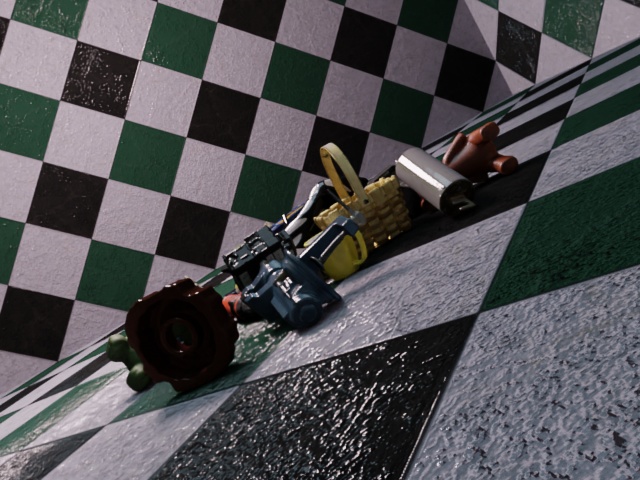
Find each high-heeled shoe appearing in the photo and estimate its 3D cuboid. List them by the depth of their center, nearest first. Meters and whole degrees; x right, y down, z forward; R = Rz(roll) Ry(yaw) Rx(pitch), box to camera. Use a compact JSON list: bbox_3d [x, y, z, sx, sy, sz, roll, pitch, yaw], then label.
[{"bbox_3d":[0.017,-0.053,1.213,0.249,0.086,0.145,-28,46,1],"label":"high-heeled shoe"}]

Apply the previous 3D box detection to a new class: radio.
[{"bbox_3d":[0.202,-0.127,1.310,0.131,0.073,0.229,7,20,20],"label":"radio"}]

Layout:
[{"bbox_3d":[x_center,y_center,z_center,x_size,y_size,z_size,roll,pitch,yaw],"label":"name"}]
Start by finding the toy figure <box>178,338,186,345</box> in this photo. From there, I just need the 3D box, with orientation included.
[{"bbox_3d":[-0.285,0.207,1.169,0.154,0.064,0.057,-24,-30,14],"label":"toy figure"}]

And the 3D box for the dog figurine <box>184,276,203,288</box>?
[{"bbox_3d":[-0.308,0.203,1.264,0.172,0.121,0.190,17,72,56],"label":"dog figurine"}]

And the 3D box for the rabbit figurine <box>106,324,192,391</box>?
[{"bbox_3d":[-0.308,0.196,1.059,0.159,0.121,0.170,-8,-37,-51],"label":"rabbit figurine"}]

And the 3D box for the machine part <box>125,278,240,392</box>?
[{"bbox_3d":[-0.214,0.148,0.846,0.179,0.179,0.056,-28,3,19],"label":"machine part"}]

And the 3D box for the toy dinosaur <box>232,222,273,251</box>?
[{"bbox_3d":[-0.151,0.033,1.718,0.192,0.131,0.405,-48,19,-28],"label":"toy dinosaur"}]

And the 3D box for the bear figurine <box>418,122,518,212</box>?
[{"bbox_3d":[0.287,-0.148,1.127,0.196,0.120,0.132,-32,10,-7],"label":"bear figurine"}]

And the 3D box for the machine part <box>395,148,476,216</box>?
[{"bbox_3d":[0.219,-0.115,1.034,0.079,0.079,0.243,-31,36,-7],"label":"machine part"}]

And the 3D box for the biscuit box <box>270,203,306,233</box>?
[{"bbox_3d":[-0.094,-0.016,1.375,0.203,0.059,0.063,-41,16,-23],"label":"biscuit box"}]

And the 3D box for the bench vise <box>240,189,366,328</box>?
[{"bbox_3d":[-0.018,0.042,0.899,0.240,0.128,0.224,-49,16,-3],"label":"bench vise"}]

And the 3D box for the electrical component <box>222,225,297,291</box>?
[{"bbox_3d":[-0.108,0.041,1.027,0.134,0.058,0.114,-32,-37,-15],"label":"electrical component"}]

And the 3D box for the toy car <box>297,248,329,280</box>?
[{"bbox_3d":[-0.062,0.047,1.122,0.202,0.053,0.089,-5,50,9],"label":"toy car"}]

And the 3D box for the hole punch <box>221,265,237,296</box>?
[{"bbox_3d":[-0.208,0.114,1.512,0.116,0.092,0.142,2,-16,-33],"label":"hole punch"}]

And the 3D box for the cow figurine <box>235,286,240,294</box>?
[{"bbox_3d":[-0.145,0.091,1.279,0.167,0.098,0.068,-32,13,-20],"label":"cow figurine"}]

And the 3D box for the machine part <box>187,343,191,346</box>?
[{"bbox_3d":[-0.220,0.197,1.062,0.084,0.039,0.139,-36,5,29],"label":"machine part"}]
